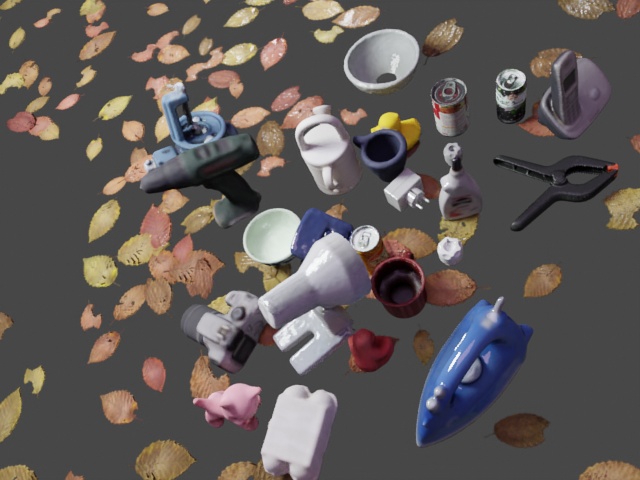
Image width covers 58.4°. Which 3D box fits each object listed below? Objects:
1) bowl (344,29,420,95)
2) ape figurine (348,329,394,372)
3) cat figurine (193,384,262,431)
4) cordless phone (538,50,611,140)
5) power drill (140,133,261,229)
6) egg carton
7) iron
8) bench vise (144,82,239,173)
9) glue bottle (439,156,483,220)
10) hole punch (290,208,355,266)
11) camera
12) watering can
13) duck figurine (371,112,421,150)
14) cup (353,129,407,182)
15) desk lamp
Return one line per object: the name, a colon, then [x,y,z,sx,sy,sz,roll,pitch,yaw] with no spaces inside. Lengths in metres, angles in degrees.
bowl: [0.141,-0.375,1.254,0.167,0.075,0.167,-8,61,14]
ape figurine: [0.080,0.179,0.967,0.077,0.092,0.076,23,72,27]
cat figurine: [-0.152,0.280,0.973,0.127,0.118,0.067,-2,62,17]
cordless phone: [0.464,-0.287,1.037,0.094,0.185,0.148,33,77,30]
power drill: [-0.212,-0.113,1.148,0.229,0.209,0.075,-31,58,0]
egg carton: [-0.033,0.318,0.942,0.107,0.069,0.150,7,66,21]
iron: [0.219,0.202,0.880,0.118,0.142,0.258,31,76,29]
bench vise: [-0.291,-0.220,1.225,0.121,0.220,0.207,32,76,29]
glue bottle: [0.245,-0.095,1.012,0.078,0.173,0.037,-17,59,9]
hole punch: [0.010,0.004,1.084,0.100,0.091,0.109,14,68,24]
camera: [-0.185,0.153,1.062,0.136,0.101,0.143,21,71,26]
watering can: [0.010,-0.185,1.123,0.101,0.194,0.172,-29,58,1]
duck figurine: [0.151,-0.225,1.164,0.104,0.086,0.077,-24,58,4]
cup: [0.121,-0.162,1.134,0.117,0.095,0.092,25,73,28]
desk lamp: [-0.006,0.109,0.960,0.203,0.214,0.117,-40,58,-5]
